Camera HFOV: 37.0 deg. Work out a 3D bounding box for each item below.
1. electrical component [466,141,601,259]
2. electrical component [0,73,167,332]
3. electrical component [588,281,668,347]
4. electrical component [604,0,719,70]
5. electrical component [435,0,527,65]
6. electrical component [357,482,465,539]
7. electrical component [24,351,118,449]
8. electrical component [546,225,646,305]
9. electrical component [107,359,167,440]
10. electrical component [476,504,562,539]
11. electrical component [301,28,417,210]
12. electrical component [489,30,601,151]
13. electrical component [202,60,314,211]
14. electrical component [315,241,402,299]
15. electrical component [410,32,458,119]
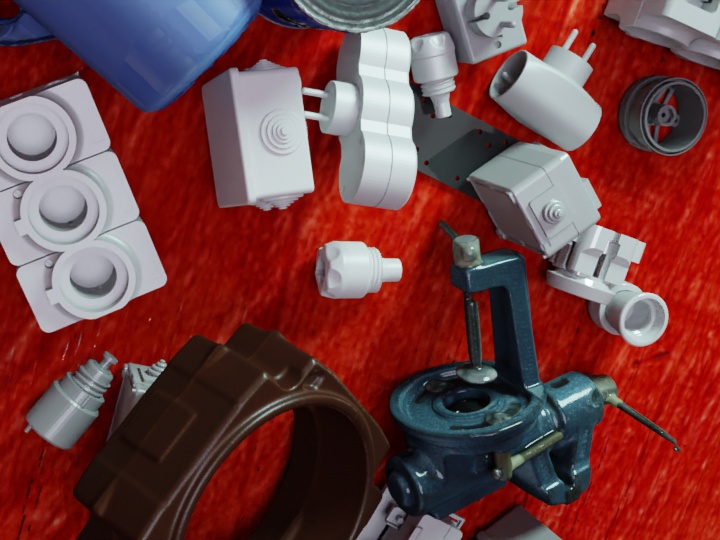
[{"bbox_3d":[0.135,-0.055,0.806,0.061,0.096,0.061,-35,111,-7],"label":"electrical component"},{"bbox_3d":[-0.201,-0.045,0.724,0.089,0.062,0.150,-23,109,-11],"label":"electrical component"},{"bbox_3d":[0.219,0.034,0.883,0.045,0.055,0.045,-4,105,-17],"label":"electrical component"},{"bbox_3d":[0.276,-0.191,0.827,0.150,0.089,0.061,17,98,-21],"label":"electrical component"},{"bbox_3d":[0.092,-0.187,0.775,0.047,0.077,0.065,-23,109,-11],"label":"electrical component"},{"bbox_3d":[0.027,0.241,0.868,0.079,0.063,0.121,31,93,-22],"label":"electrical component"},{"bbox_3d":[-0.203,0.092,0.769,0.040,0.040,0.078,40,89,-22],"label":"electrical component"},{"bbox_3d":[0.183,-0.007,0.860,0.078,0.058,0.057,17,95,-20],"label":"electrical component"},{"bbox_3d":[-0.146,0.112,0.780,0.061,0.062,0.096,13,99,-20],"label":"electrical component"},{"bbox_3d":[0.147,0.255,0.884,0.057,0.113,0.078,-35,111,-10],"label":"electrical component"},{"bbox_3d":[-0.006,-0.111,0.748,0.074,0.052,0.138,7,65,-20],"label":"electrical component"},{"bbox_3d":[0.151,-0.144,0.822,0.077,0.044,0.079,31,93,-22],"label":"electrical component"},{"bbox_3d":[-0.070,-0.090,0.735,0.048,0.100,0.099,-9,95,-20],"label":"electrical component"},{"bbox_3d":[0.000,0.000,0.810,0.062,0.043,0.043,0,103,-19],"label":"electrical component"},{"bbox_3d":[0.056,-0.143,0.797,0.035,0.035,0.061,-17,108,-13],"label":"electrical component"}]
